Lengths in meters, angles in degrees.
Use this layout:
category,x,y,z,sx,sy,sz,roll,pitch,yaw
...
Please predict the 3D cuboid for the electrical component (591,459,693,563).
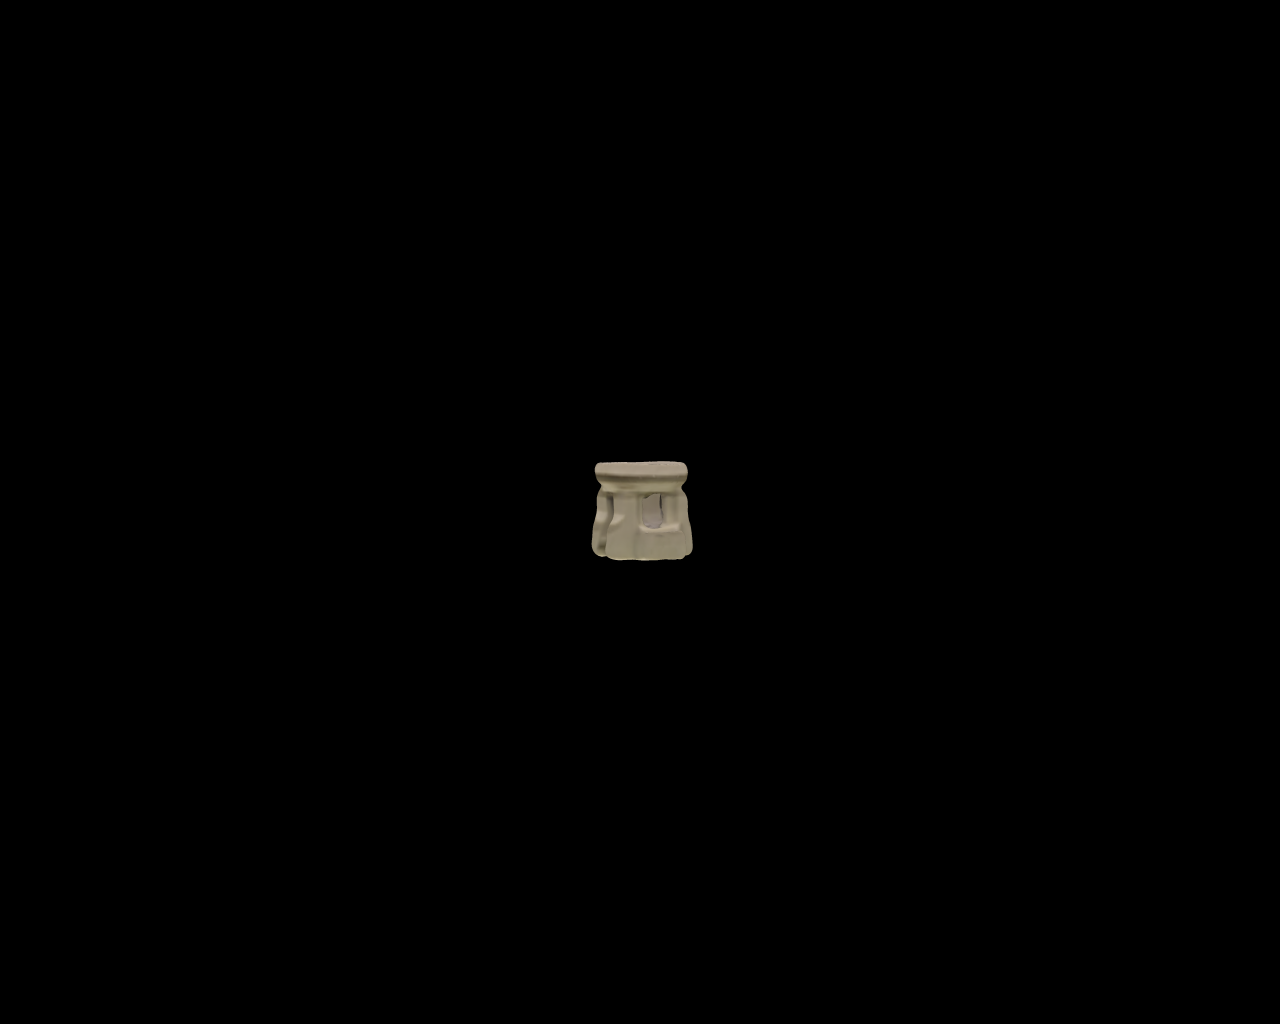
category,x,y,z,sx,sy,sz,roll,pitch,yaw
electrical component,0.001,-0.003,0.650,0.058,0.057,0.078,-2,5,-24
